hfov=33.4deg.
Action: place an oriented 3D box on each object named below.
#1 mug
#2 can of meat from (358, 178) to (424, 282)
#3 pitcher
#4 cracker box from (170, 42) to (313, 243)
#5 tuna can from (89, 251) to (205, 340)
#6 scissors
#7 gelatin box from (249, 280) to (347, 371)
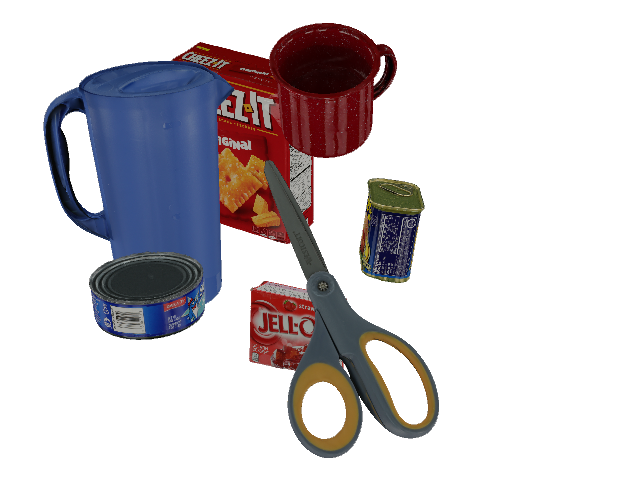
[{"bbox_3d":[0.015,-0.131,0.921,0.117,0.093,0.081,-28,-34,-19],"label":"mug"},{"bbox_3d":[0.073,-0.011,1.137,0.057,0.084,0.102,7,19,-2],"label":"can of meat"},{"bbox_3d":[-0.173,-0.052,1.077,0.149,0.243,0.144,10,26,27],"label":"pitcher"},{"bbox_3d":[-0.094,-0.115,1.298,0.164,0.214,0.072,18,38,24],"label":"cracker box"},{"bbox_3d":[-0.131,0.041,0.811,0.086,0.034,0.086,-2,24,1],"label":"tuna can"},{"bbox_3d":[-0.010,0.046,0.648,0.096,0.202,0.016,-35,-21,-14],"label":"scissors"},{"bbox_3d":[-0.022,0.082,0.976,0.089,0.073,0.030,11,19,25],"label":"gelatin box"}]
